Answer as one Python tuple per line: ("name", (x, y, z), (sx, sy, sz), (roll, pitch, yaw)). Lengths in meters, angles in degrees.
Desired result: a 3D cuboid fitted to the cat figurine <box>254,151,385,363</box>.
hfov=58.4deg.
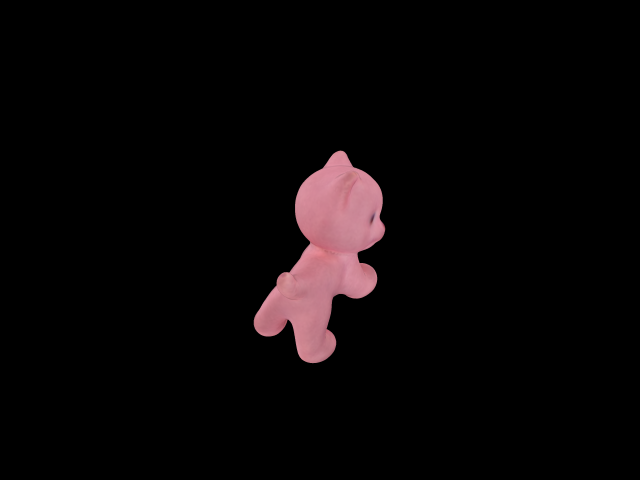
("cat figurine", (0.004, 0.001, 0.400), (0.067, 0.118, 0.128), (22, 52, 18))
